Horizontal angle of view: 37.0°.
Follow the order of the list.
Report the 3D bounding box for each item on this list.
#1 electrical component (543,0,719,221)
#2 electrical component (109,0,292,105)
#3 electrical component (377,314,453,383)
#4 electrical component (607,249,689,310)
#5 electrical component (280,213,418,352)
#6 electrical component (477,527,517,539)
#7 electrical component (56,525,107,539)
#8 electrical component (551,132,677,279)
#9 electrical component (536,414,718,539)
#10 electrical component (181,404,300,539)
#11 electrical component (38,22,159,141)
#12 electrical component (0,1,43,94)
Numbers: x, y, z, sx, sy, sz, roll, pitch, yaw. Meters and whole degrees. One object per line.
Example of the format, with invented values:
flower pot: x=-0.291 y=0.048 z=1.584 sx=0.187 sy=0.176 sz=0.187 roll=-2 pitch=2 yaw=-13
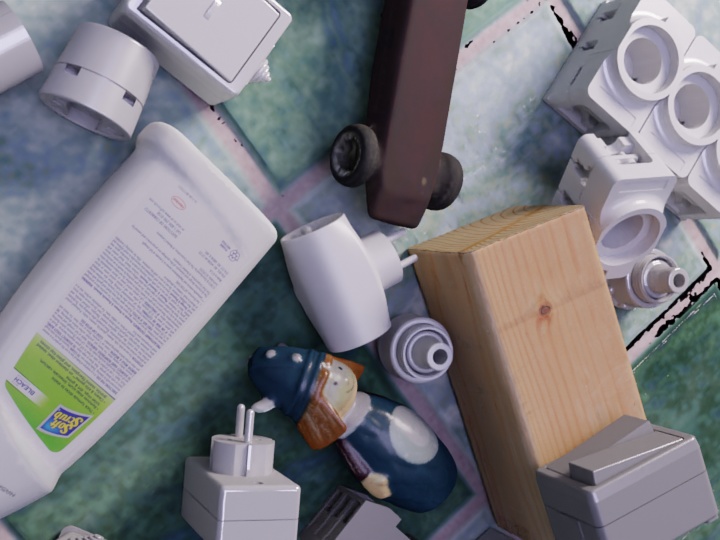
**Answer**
electrical component: x=0.218 y=-0.112 z=0.754 sx=0.150 sy=0.062 sz=0.089 roll=36 pitch=79 yaw=-20
electrical component: x=-0.087 y=-0.142 z=0.625 sx=0.096 sy=0.061 sz=0.061 roll=38 pitch=78 yaw=-20
electrical component: x=0.039 y=0.051 z=0.685 sx=0.043 sy=0.062 sz=0.043 roll=-1 pitch=94 yaw=-19
electrical component: x=0.203 y=0.006 z=0.753 sx=0.048 sy=0.062 sz=0.048 roll=-1 pitch=93 yaw=-23
electrical component: x=0.000 y=0.000 z=0.677 sx=0.079 sy=0.044 sz=0.077 roll=-27 pitch=102 yaw=-20
electrical component: x=0.088 y=0.227 z=0.722 sx=0.077 sy=0.047 sz=0.065 roll=-37 pitch=105 yaw=-17
electrical component: x=-0.148 y=0.204 z=0.606 sx=0.100 sy=0.048 sz=0.099 roll=23 pitch=83 yaw=-1
electrical component: x=0.165 y=-0.038 z=0.714 sx=0.050 sy=0.055 sz=0.089 roll=-6 pitch=136 yaw=-22
electrical component: x=0.163 y=0.127 z=0.643 sx=0.096 sy=0.062 sz=0.061 roll=-22 pitch=100 yaw=-20
electrical component: x=-0.070 y=0.118 z=0.631 sx=0.047 sy=0.083 sz=0.075 roll=4 pitch=91 yaw=-23
electrical component: x=-0.145 y=-0.106 z=0.606 sx=0.055 sy=0.055 sz=0.047 roll=27 pitch=78 yaw=-22
electrical component: x=-0.219 y=-0.108 z=0.581 sx=0.081 sy=0.043 sz=0.043 roll=-33 pitch=104 yaw=-18
